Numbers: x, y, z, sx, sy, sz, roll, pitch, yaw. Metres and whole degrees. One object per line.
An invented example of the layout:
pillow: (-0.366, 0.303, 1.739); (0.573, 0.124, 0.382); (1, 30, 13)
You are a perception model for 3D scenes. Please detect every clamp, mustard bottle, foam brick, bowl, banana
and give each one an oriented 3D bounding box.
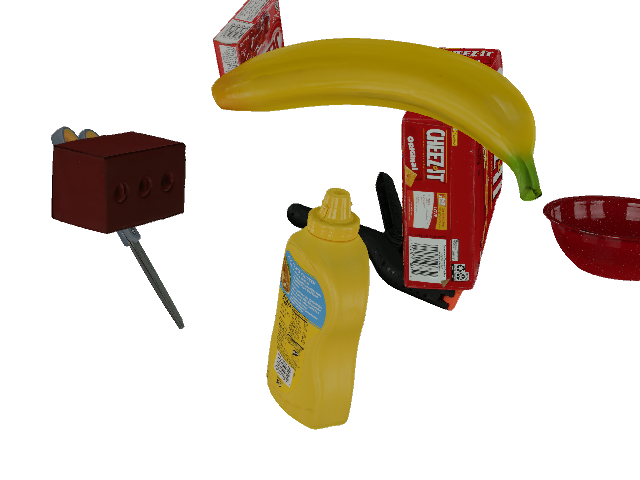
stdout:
clamp: (0.072, 0.004, 1.204); (0.164, 0.036, 0.210); (-16, 51, -35)
mustard bottle: (0.000, 0.048, 0.858); (0.058, 0.192, 0.096); (-5, 28, -26)
foam brick: (-0.137, -0.041, 0.728); (0.051, 0.053, 0.078); (16, 22, 32)
bowl: (0.304, 0.000, 1.075); (0.162, 0.055, 0.162); (2, 17, -1)
banana: (0.037, -0.081, 0.593); (0.198, 0.069, 0.037); (18, -31, 19)

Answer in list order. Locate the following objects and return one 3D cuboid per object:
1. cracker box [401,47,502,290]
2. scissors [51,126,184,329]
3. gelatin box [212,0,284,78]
cracker box: (0.128, -0.074, 1.002); (0.072, 0.164, 0.213); (4, 27, 15)
scissors: (-0.172, -0.020, 0.952); (0.016, 0.201, 0.096); (-27, 22, 13)
gelatin box: (-0.065, -0.182, 1.019); (0.030, 0.073, 0.089); (13, 46, 21)
